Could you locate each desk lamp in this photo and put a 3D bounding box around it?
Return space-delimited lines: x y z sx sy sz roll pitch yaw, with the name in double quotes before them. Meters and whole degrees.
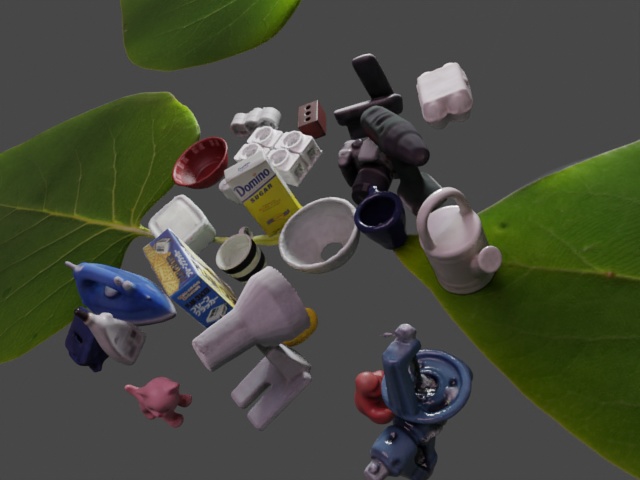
"desk lamp" -0.094 0.171 0.917 0.203 0.214 0.117 -46 46 -10

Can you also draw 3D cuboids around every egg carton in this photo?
"egg carton" 0.261 -0.303 1.198 0.107 0.070 0.150 -18 47 17

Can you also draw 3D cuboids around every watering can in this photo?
"watering can" 0.212 -0.003 0.893 0.172 0.195 0.101 15 64 38

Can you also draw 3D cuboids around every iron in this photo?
"iron" -0.432 0.102 1.225 0.257 0.142 0.119 8 59 35

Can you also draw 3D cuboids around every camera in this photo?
"camera" 0.094 -0.137 1.139 0.142 0.101 0.137 4 57 33

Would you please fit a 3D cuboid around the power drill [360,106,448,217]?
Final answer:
"power drill" 0.156 -0.142 1.029 0.075 0.209 0.229 -35 45 1

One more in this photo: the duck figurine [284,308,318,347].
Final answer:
"duck figurine" -0.066 0.141 1.016 0.104 0.086 0.077 -24 46 12

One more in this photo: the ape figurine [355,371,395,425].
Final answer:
"ape figurine" 0.081 0.228 0.854 0.076 0.092 0.078 0 55 31

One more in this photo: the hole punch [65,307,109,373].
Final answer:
"hole punch" -0.490 0.209 1.208 0.108 0.091 0.101 24 69 41

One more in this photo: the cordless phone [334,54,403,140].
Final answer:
"cordless phone" 0.088 -0.315 1.228 0.147 0.186 0.094 -13 49 22

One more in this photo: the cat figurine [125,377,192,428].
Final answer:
"cat figurine" -0.290 0.278 1.015 0.127 0.118 0.067 2 56 32

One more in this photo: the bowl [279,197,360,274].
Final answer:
"bowl" 0.010 0.004 1.092 0.167 0.075 0.167 -16 48 19

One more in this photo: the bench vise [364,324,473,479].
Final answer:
"bench vise" 0.124 0.217 0.746 0.121 0.220 0.207 1 55 31

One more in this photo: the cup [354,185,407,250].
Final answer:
"cup" 0.117 -0.036 1.046 0.091 0.095 0.117 -22 46 14

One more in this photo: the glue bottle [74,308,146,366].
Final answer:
"glue bottle" -0.420 0.180 1.132 0.037 0.174 0.078 -2 54 30
